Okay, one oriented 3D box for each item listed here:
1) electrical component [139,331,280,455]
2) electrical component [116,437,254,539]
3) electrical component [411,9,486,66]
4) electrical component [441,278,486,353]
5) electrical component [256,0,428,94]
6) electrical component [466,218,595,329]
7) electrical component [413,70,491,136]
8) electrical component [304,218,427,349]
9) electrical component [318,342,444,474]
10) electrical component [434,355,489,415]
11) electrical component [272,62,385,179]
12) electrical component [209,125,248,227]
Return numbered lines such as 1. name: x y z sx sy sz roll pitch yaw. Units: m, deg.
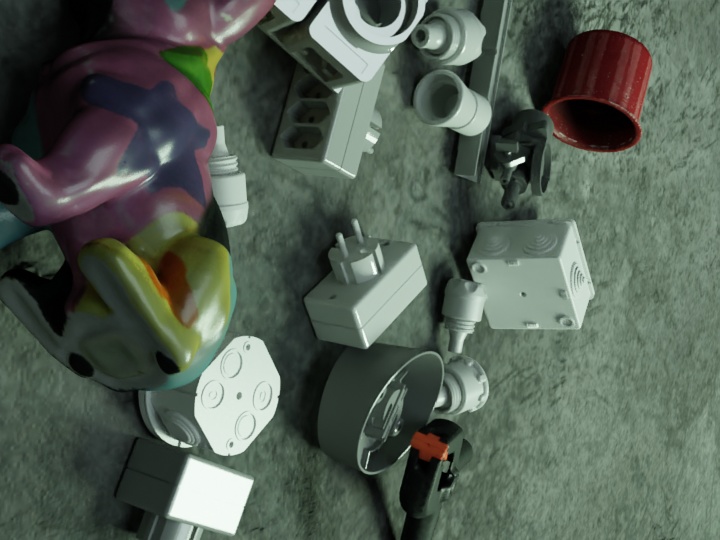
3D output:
1. electrical component: -0.093 0.073 0.665 0.080 0.051 0.080 -15 109 -50
2. electrical component: -0.113 0.151 0.658 0.066 0.047 0.076 35 70 -50
3. electrical component: 0.064 -0.178 0.823 0.062 0.043 0.043 -13 108 -49
4. electrical component: 0.085 0.039 0.902 0.035 0.035 0.061 7 94 -53
5. electrical component: 0.009 -0.217 0.664 0.105 0.060 0.186 38 78 -21
6. electrical component: 0.146 0.006 0.923 0.048 0.100 0.099 -63 141 -42
7. electrical component: 0.076 -0.129 0.851 0.065 0.044 0.044 11 88 -58
8. electrical component: 0.000 0.000 0.773 0.083 0.047 0.075 -45 130 -38
9. electrical component: 0.014 0.100 0.792 0.099 0.064 0.099 -42 139 -51
10. electrical component: 0.073 0.100 0.892 0.062 0.048 0.048 -15 109 -43
11. electrical component: -0.010 -0.103 0.738 0.076 0.047 0.083 24 78 -52
12. electrical component: -0.087 -0.058 0.659 0.035 0.035 0.061 -16 107 -50
